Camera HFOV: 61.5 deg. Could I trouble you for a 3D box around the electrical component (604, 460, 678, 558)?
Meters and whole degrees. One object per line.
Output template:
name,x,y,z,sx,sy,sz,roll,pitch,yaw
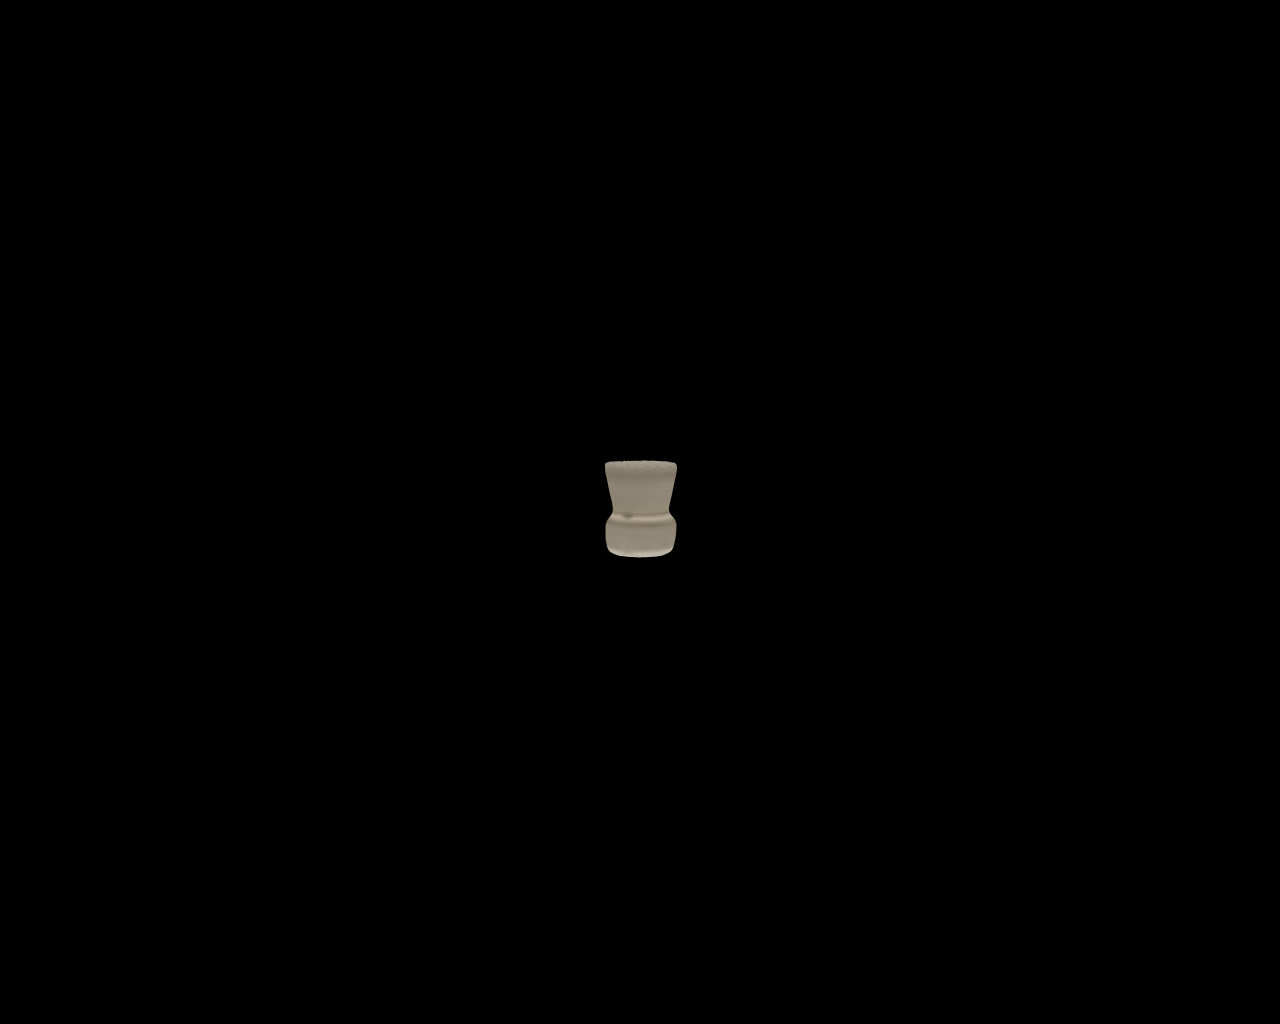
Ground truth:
electrical component,0.001,-0.003,0.650,0.045,0.055,0.045,0,7,0
